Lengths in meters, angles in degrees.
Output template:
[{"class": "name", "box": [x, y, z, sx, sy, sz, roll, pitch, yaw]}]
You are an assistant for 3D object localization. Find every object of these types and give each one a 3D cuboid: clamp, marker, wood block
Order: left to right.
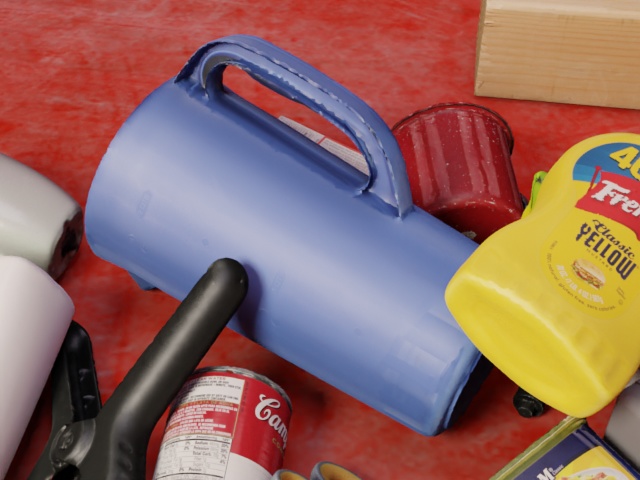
[{"class": "clamp", "box": [-0.111, 0.105, 0.557, 0.165, 0.036, 0.210, -26, 40, 36]}, {"class": "marker", "box": [0.144, 0.062, 0.658, 0.020, 0.020, 0.121, 19, 48, 17]}, {"class": "wood block", "box": [0.228, -0.163, 0.830, 0.206, 0.091, 0.090, 6, 46, 5]}]

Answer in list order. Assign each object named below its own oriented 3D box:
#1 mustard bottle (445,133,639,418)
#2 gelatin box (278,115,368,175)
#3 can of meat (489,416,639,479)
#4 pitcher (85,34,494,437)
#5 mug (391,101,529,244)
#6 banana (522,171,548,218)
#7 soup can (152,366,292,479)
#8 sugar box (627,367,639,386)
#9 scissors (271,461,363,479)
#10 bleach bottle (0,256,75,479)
[{"class": "mustard bottle", "box": [0.155, -0.002, 0.561, 0.096, 0.058, 0.191, 41, 57, 9]}, {"class": "gelatin box", "box": [0.001, -0.033, 0.713, 0.089, 0.073, 0.030, 28, 52, 24]}, {"class": "can of meat", "box": [0.126, 0.151, 0.539, 0.102, 0.057, 0.084, -34, 56, -18]}, {"class": "pitcher", "box": [-0.004, 0.001, 0.623, 0.243, 0.149, 0.145, 30, 75, 17]}, {"class": "mug", "box": [0.098, -0.026, 0.706, 0.117, 0.093, 0.081, 23, 43, -30]}, {"class": "banana", "box": [0.171, -0.017, 0.690, 0.037, 0.070, 0.197, 35, 25, 21]}, {"class": "soup can", "box": [-0.055, 0.126, 0.560, 0.068, 0.068, 0.102, 5, 46, 5]}, {"class": "sugar box", "box": [0.212, 0.001, 0.667, 0.048, 0.093, 0.176, 20, 48, 19]}, {"class": "scissors", "box": [0.060, 0.173, 0.543, 0.202, 0.016, 0.096, 34, 11, 0]}, {"class": "bleach bottle", "box": [-0.214, 0.126, 0.559, 0.103, 0.068, 0.250, -12, 45, 28]}]
